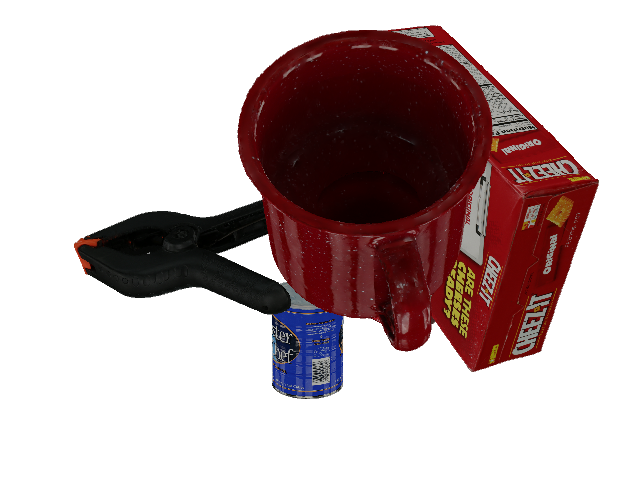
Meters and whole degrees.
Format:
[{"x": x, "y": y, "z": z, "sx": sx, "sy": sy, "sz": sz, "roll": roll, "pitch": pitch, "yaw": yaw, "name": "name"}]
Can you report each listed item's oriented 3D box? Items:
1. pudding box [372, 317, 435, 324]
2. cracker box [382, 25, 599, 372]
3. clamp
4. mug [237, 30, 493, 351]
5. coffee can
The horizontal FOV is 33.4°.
[{"x": 0.083, "y": 0.041, "z": 1.016, "sx": 0.090, "sy": 0.039, "sz": 0.113, "roll": 27, "pitch": 34, "yaw": 31, "name": "pudding box"}, {"x": 0.103, "y": -0.037, "z": 0.797, "sx": 0.072, "sy": 0.164, "sz": 0.214, "roll": -13, "pitch": 44, "yaw": -22, "name": "cracker box"}, {"x": -0.087, "y": 0.002, "z": 0.764, "sx": 0.172, "sy": 0.039, "sz": 0.120, "roll": 6, "pitch": 35, "yaw": 16, "name": "clamp"}, {"x": 0.021, "y": -0.011, "z": 0.415, "sx": 0.093, "sy": 0.117, "sz": 0.081, "roll": -15, "pitch": -30, "yaw": -6, "name": "mug"}, {"x": -0.018, "y": 0.137, "z": 1.498, "sx": 0.103, "sy": 0.140, "sz": 0.103, "roll": 0, "pitch": 18, "yaw": 0, "name": "coffee can"}]
